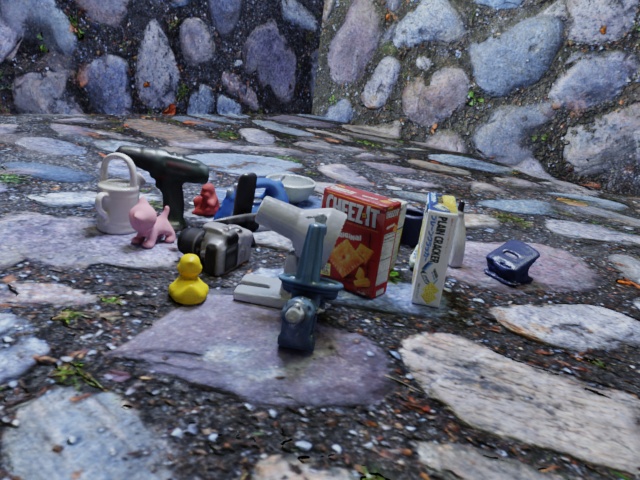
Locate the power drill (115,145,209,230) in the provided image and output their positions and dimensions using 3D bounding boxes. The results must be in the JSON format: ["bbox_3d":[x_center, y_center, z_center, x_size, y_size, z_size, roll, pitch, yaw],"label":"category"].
[{"bbox_3d":[-0.402,-0.134,1.465,0.230,0.208,0.075,0,21,-22],"label":"power drill"}]

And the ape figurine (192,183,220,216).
[{"bbox_3d":[-0.319,-0.116,1.624,0.076,0.092,0.077,-6,23,-34],"label":"ape figurine"}]

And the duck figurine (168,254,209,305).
[{"bbox_3d":[-0.256,0.072,1.125,0.078,0.086,0.104,1,20,-17],"label":"duck figurine"}]

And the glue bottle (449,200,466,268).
[{"bbox_3d":[0.350,-0.020,1.482,0.037,0.173,0.078,-1,21,-23],"label":"glue bottle"}]

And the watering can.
[{"bbox_3d":[-0.496,-0.122,1.419,0.101,0.194,0.172,5,20,-8],"label":"watering can"}]

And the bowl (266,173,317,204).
[{"bbox_3d":[-0.098,-0.161,1.859,0.167,0.075,0.167,7,19,-2],"label":"bowl"}]

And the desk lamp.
[{"bbox_3d":[-0.058,0.025,1.139,0.203,0.213,0.118,9,19,4],"label":"desk lamp"}]

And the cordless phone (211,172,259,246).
[{"bbox_3d":[-0.217,-0.076,1.408,0.093,0.185,0.148,22,24,36],"label":"cordless phone"}]

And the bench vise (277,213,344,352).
[{"bbox_3d":[-0.010,0.073,1.011,0.121,0.220,0.207,4,20,-9],"label":"bench vise"}]

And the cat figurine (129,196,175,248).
[{"bbox_3d":[-0.402,-0.047,1.356,0.067,0.118,0.128,18,22,27],"label":"cat figurine"}]

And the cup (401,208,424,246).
[{"bbox_3d":[0.264,-0.034,1.607,0.118,0.095,0.091,-5,23,-32],"label":"cup"}]

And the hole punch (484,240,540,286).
[{"bbox_3d":[0.483,0.055,1.443,0.101,0.091,0.108,-5,23,-32],"label":"hole punch"}]

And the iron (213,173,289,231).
[{"bbox_3d":[-0.189,-0.105,1.567,0.259,0.141,0.118,-12,27,-44],"label":"iron"}]

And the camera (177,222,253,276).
[{"bbox_3d":[-0.242,0.003,1.302,0.136,0.101,0.143,15,21,21],"label":"camera"}]
